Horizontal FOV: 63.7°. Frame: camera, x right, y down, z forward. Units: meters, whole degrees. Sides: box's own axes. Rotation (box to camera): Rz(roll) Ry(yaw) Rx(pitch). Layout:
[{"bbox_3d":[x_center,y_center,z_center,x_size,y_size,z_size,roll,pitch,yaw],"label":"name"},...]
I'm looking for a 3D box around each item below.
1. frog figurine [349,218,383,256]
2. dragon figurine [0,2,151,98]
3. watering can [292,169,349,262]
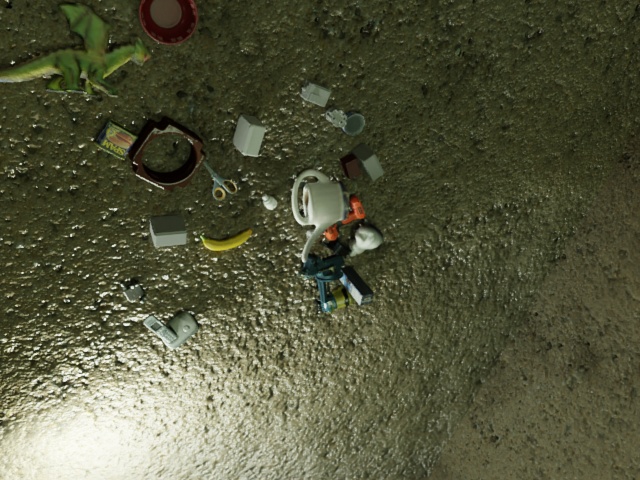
[{"bbox_3d":[0.184,0.008,2.169,0.160,0.124,0.135,-53,150,-4],"label":"frog figurine"},{"bbox_3d":[-0.665,-0.514,1.390,0.410,0.123,0.241,2,101,-32],"label":"dragon figurine"},{"bbox_3d":[0.006,-0.098,1.953,0.225,0.104,0.346,-6,94,-18],"label":"watering can"}]
